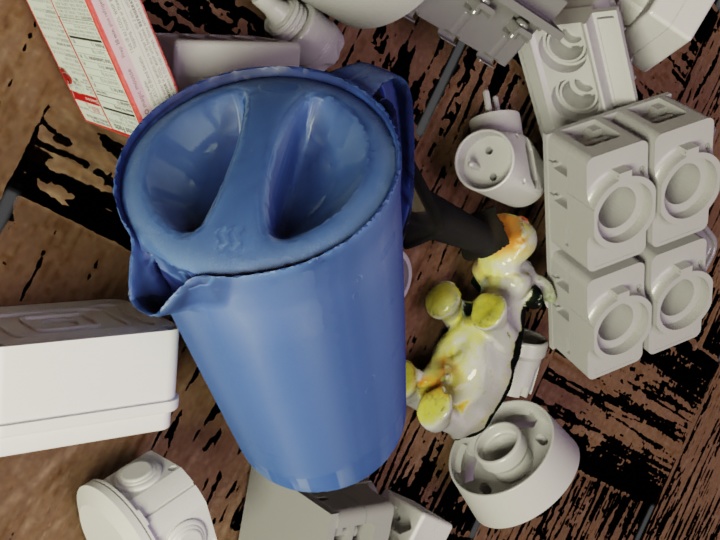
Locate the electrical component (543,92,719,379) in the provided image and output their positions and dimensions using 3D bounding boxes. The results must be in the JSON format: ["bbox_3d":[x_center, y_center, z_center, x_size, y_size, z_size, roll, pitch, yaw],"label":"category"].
[{"bbox_3d":[0.197,-0.020,0.784,0.105,0.060,0.186,-19,124,-17],"label":"electrical component"}]

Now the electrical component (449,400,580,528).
[{"bbox_3d":[0.120,0.152,0.837,0.099,0.099,0.064,-49,124,-17],"label":"electrical component"}]

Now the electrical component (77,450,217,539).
[{"bbox_3d":[-0.126,0.151,0.635,0.051,0.080,0.080,-31,123,-36],"label":"electrical component"}]

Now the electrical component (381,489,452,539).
[{"bbox_3d":[0.041,0.215,0.821,0.077,0.047,0.065,33,82,-42],"label":"electrical component"}]

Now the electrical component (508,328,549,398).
[{"bbox_3d":[0.124,0.073,0.851,0.040,0.040,0.046,-3,112,-40],"label":"electrical component"}]

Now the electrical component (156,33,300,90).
[{"bbox_3d":[-0.082,-0.093,0.608,0.083,0.047,0.075,-9,110,-41],"label":"electrical component"}]

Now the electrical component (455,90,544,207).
[{"bbox_3d":[0.099,-0.088,0.764,0.077,0.043,0.079,11,69,-63],"label":"electrical component"}]

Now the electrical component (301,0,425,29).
[{"bbox_3d":[0.007,-0.191,0.615,0.060,0.108,0.108,25,88,-49],"label":"electrical component"}]

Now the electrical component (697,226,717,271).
[{"bbox_3d":[0.253,-0.002,0.921,0.054,0.059,0.095,37,80,-42],"label":"electrical component"}]

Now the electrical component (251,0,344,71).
[{"bbox_3d":[-0.039,-0.145,0.638,0.061,0.035,0.035,36,81,-39],"label":"electrical component"}]

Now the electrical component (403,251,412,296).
[{"bbox_3d":[0.000,0.000,0.707,0.045,0.055,0.045,-15,114,-37],"label":"electrical component"}]

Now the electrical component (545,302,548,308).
[{"bbox_3d":[0.182,0.018,0.880,0.078,0.040,0.040,-14,114,-36],"label":"electrical component"}]

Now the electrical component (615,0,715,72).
[{"bbox_3d":[0.213,-0.200,0.816,0.076,0.083,0.047,33,80,-4],"label":"electrical component"}]

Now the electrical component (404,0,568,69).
[{"bbox_3d":[0.067,-0.183,0.691,0.121,0.078,0.063,18,122,-43],"label":"electrical component"}]

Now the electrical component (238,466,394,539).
[{"bbox_3d":[-0.035,0.211,0.726,0.062,0.089,0.150,2,104,-41],"label":"electrical component"}]

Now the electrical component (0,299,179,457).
[{"bbox_3d":[-0.161,0.054,0.573,0.113,0.078,0.057,-4,104,-40],"label":"electrical component"}]

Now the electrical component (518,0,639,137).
[{"bbox_3d":[0.167,-0.140,0.795,0.063,0.079,0.121,-57,136,-41],"label":"electrical component"}]
